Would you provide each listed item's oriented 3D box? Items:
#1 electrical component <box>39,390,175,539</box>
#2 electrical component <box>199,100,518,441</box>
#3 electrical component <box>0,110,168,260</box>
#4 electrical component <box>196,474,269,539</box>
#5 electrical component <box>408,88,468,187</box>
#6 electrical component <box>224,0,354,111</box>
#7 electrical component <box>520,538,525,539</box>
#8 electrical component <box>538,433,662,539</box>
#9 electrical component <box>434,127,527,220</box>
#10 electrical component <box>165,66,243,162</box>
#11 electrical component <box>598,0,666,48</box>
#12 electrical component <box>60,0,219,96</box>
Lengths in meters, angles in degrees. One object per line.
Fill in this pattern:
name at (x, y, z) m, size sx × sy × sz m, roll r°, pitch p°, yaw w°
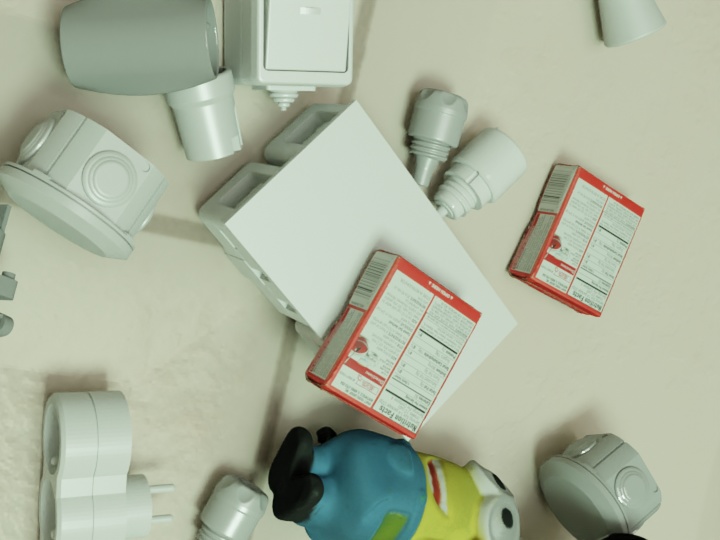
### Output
electrical component at (-0.143, 0.137, 0.622) m, size 0.074 × 0.052 × 0.138 m, roll 1°, pitch 98°, yaw -28°
electrical component at (0.000, 0.000, 0.669) m, size 0.105 × 0.060 × 0.186 m, roll -45°, pitch 116°, yaw -14°
electrical component at (-0.147, -0.044, 0.573) m, size 0.080 × 0.080 × 0.051 m, roll 39°, pitch 75°, yaw -28°
electrical component at (-0.085, 0.160, 0.667) m, size 0.035 × 0.035 × 0.061 m, roll 32°, pitch 86°, yaw -29°
electrical component at (0.047, -0.084, 0.694) m, size 0.035 × 0.035 × 0.061 m, roll 14°, pitch 95°, yaw -29°
electrical component at (-0.040, -0.140, 0.622) m, size 0.062 × 0.061 × 0.096 m, roll -4°, pitch 101°, yaw -27°
electrical component at (0.122, 0.219, 0.784) m, size 0.078 × 0.040 × 0.040 m, roll 26°, pitch 86°, yaw -29°
electrical component at (0.173, 0.160, 0.779) m, size 0.051 × 0.080 × 0.080 m, roll -32°, pitch 112°, yaw -25°
electrical component at (0.075, -0.059, 0.710) m, size 0.078 × 0.040 × 0.040 m, roll -44°, pitch 116°, yaw -14°
electrical component at (-0.089, -0.090, 0.618) m, size 0.040 × 0.040 × 0.046 m, roll -21°, pitch 113°, yaw -23°
electrical component at (0.180, -0.192, 0.742) m, size 0.044 × 0.044 × 0.065 m, roll -29°, pitch 106°, yaw -21°
electrical component at (-0.118, -0.138, 0.585) m, size 0.077 × 0.043 × 0.079 m, roll -3°, pitch 64°, yaw 1°
